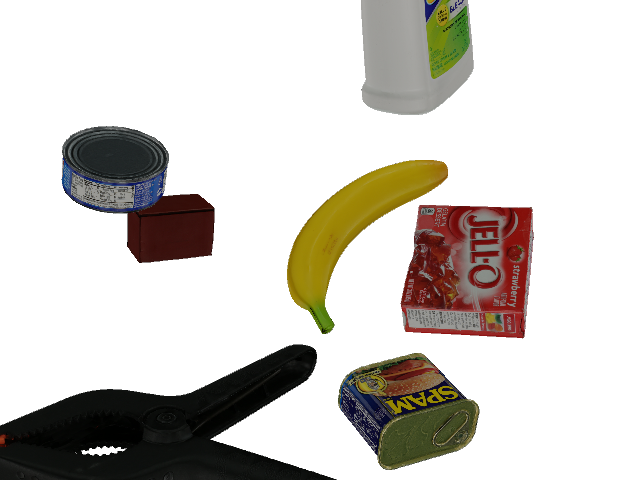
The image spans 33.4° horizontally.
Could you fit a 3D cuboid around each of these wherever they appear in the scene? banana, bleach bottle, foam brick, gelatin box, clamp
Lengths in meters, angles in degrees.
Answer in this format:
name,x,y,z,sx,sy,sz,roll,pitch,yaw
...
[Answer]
name,x,y,z,sx,sy,sz,roll,pitch,yaw
banana,0.028,-0.009,0.858,0.069,0.197,0.037,35,-30,7
bleach bottle,0.064,-0.227,0.788,0.068,0.251,0.102,14,39,32
foam brick,-0.151,-0.013,1.074,0.078,0.051,0.053,-6,21,-23
gelatin box,0.093,0.017,0.661,0.073,0.089,0.030,2,-43,15
clamp,-0.079,0.106,0.583,0.210,0.036,0.164,0,24,-7

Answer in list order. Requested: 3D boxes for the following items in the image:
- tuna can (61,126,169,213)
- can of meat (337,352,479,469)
name,x,y,z,sx,sy,sz,roll,pitch,yaw
tuna can,-0.168,-0.058,0.874,0.086,0.034,0.086,8,34,-6
can of meat,0.077,0.151,0.965,0.101,0.057,0.084,-10,32,-25
